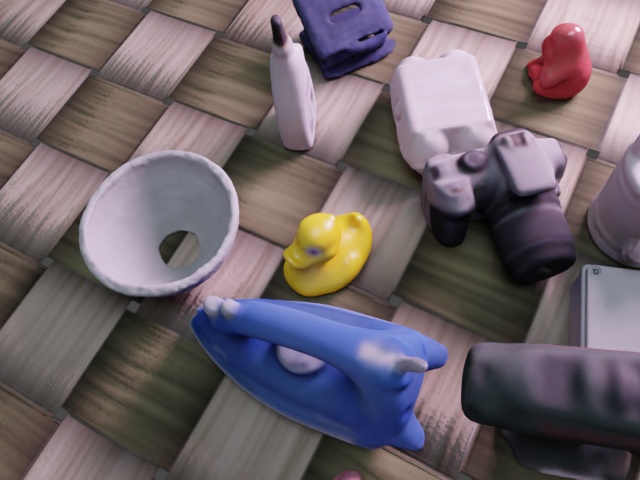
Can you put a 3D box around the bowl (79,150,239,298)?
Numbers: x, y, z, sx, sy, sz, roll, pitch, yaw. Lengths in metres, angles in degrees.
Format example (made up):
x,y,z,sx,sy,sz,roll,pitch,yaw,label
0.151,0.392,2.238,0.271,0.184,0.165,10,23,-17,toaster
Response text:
x,y,z,sx,sy,sz,roll,pitch,yaw,label
-0.160,-0.007,0.608,0.167,0.075,0.167,-3,64,5,bowl

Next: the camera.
x,y,z,sx,sy,sz,roll,pitch,yaw,label
0.184,-0.030,0.565,0.143,0.101,0.136,-13,63,1,camera

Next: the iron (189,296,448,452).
x,y,z,sx,sy,sz,roll,pitch,yaw,label
-0.021,0.093,0.506,0.257,0.141,0.119,15,67,14,iron

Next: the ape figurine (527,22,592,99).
x,y,z,sx,sy,sz,roll,pitch,yaw,label
0.272,-0.207,0.646,0.076,0.092,0.078,32,72,20,ape figurine

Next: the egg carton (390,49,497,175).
x,y,z,sx,sy,sz,roll,pitch,yaw,label
0.135,-0.145,0.644,0.107,0.069,0.150,-9,63,2,egg carton

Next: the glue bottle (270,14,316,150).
x,y,z,sx,sy,sz,roll,pitch,yaw,label
-0.032,-0.175,0.620,0.037,0.173,0.078,2,64,8,glue bottle

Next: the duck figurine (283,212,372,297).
x,y,z,sx,sy,sz,roll,pitch,yaw,label
0.005,0.002,0.578,0.105,0.086,0.077,-37,66,-11,duck figurine

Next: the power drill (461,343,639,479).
x,y,z,sx,sy,sz,roll,pitch,yaw,label
0.217,0.131,0.423,0.229,0.209,0.075,7,65,10,power drill

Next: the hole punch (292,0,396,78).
x,y,z,sx,sy,sz,roll,pitch,yaw,label
0.031,-0.272,0.706,0.109,0.091,0.101,-25,64,-6,hole punch

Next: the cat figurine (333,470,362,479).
x,y,z,sx,sy,sz,roll,pitch,yaw,label
0.001,0.241,0.444,0.067,0.118,0.128,35,73,21,cat figurine

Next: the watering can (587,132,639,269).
x,y,z,sx,sy,sz,roll,pitch,yaw,label
0.320,-0.063,0.513,0.100,0.194,0.173,6,65,10,watering can
